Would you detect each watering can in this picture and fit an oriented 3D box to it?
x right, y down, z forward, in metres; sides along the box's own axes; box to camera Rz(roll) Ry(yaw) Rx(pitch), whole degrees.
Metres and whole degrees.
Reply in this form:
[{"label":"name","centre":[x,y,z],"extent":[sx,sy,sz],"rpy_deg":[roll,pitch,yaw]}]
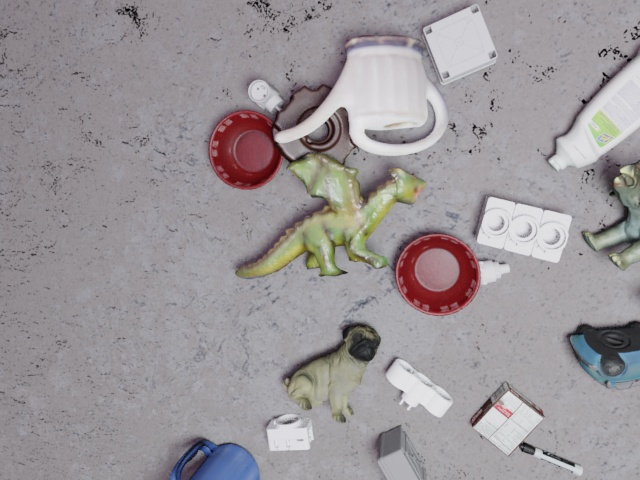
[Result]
[{"label":"watering can","centre":[0.084,-0.267,0.942],"extent":[0.348,0.103,0.225],"rpy_deg":[-2,86,-20]}]

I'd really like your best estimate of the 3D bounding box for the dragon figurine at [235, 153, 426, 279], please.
[{"label":"dragon figurine","centre":[0.003,-0.050,0.996],"extent":[0.409,0.124,0.240],"rpy_deg":[-8,104,10]}]
